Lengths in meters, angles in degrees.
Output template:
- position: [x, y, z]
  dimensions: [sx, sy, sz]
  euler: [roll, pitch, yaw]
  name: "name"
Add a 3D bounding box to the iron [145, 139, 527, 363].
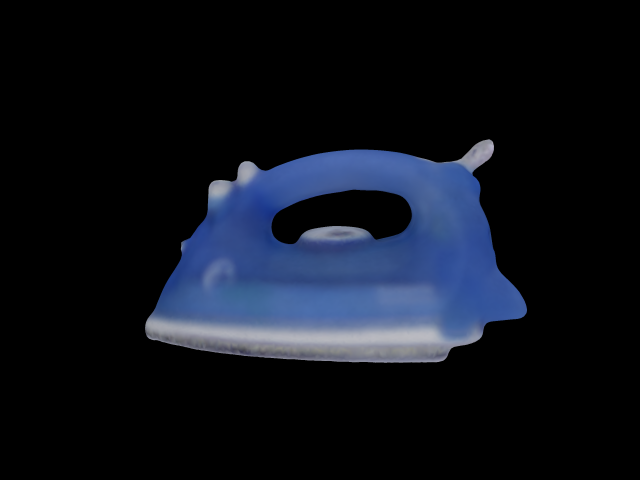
- position: [0.004, 0.001, 0.400]
  dimensions: [0.258, 0.141, 0.118]
  euler: [0, 7, 0]
  name: "iron"
